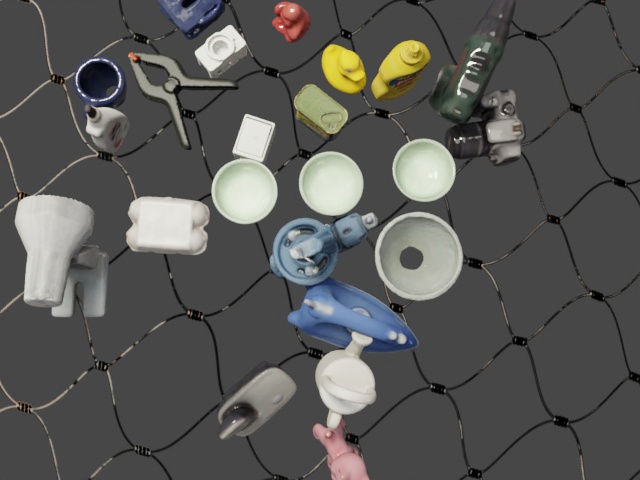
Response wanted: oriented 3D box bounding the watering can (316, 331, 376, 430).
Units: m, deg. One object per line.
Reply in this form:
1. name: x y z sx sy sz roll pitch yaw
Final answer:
1. watering can: 0.046 0.247 1.013 0.101 0.194 0.173 -4 86 -4

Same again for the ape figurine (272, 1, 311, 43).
1. ape figurine: -0.055 -0.429 1.106 0.076 0.092 0.078 -5 86 -4

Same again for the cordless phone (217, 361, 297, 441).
1. cordless phone: -0.113 0.290 1.003 0.147 0.185 0.094 -44 89 -6

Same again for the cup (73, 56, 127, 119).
1. cup: -0.403 -0.271 1.070 0.091 0.095 0.118 16 85 -2

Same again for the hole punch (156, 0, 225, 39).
1. hole punch: -0.248 -0.459 1.096 0.109 0.091 0.101 -44 89 -6

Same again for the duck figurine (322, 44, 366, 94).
1. duck figurine: 0.050 -0.341 1.110 0.077 0.086 0.104 -40 89 -5

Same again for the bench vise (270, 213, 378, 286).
1. bench vise: 0.001 -0.005 1.015 0.207 0.219 0.121 -44 89 -6

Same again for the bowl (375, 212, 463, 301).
1. bowl: 0.182 0.032 1.098 0.167 0.074 0.167 0 86 -4

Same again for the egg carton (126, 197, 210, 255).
1. egg carton: -0.283 -0.027 1.073 0.150 0.069 0.107 3 86 -4

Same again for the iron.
1. iron: 0.076 0.151 1.048 0.258 0.141 0.119 21 85 -2

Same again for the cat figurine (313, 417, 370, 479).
1. cat figurine: 0.040 0.396 1.040 0.067 0.117 0.128 -28 88 -5

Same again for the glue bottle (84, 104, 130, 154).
1. glue bottle: -0.389 -0.210 1.027 0.037 0.173 0.078 21 85 -2

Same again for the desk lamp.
1. desk lamp: -0.439 0.037 0.985 0.118 0.213 0.203 0 86 -4

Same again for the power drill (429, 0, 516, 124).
1. power drill: 0.274 -0.314 1.062 0.075 0.208 0.230 22 85 -2

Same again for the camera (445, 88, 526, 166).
1. camera: 0.316 -0.215 1.112 0.137 0.100 0.143 -8 86 -4
